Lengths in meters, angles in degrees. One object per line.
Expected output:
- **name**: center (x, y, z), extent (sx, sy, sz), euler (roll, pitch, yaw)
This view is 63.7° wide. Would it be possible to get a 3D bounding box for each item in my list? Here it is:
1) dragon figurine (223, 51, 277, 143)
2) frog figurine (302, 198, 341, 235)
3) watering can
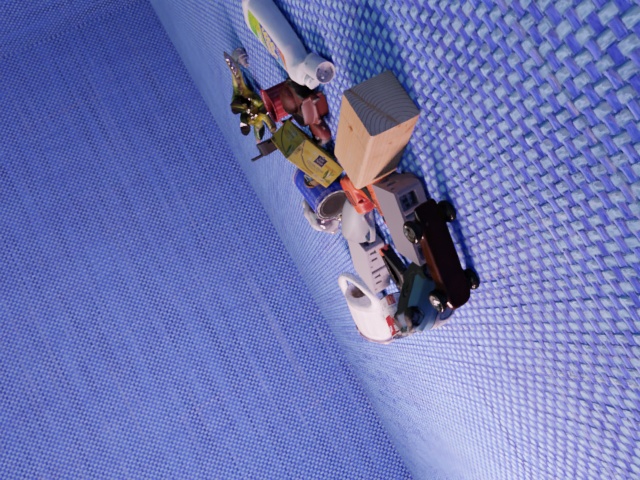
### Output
- **dragon figurine**: center (-0.256, -0.488, 1.745), extent (0.248, 0.122, 0.401), euler (-117, 7, -48)
- **frog figurine**: center (0.005, -0.075, 1.486), extent (0.137, 0.124, 0.157), euler (43, 157, -1)
- **watering can**: center (0.168, 0.217, 1.500), extent (0.351, 0.105, 0.220), euler (32, 150, 52)
